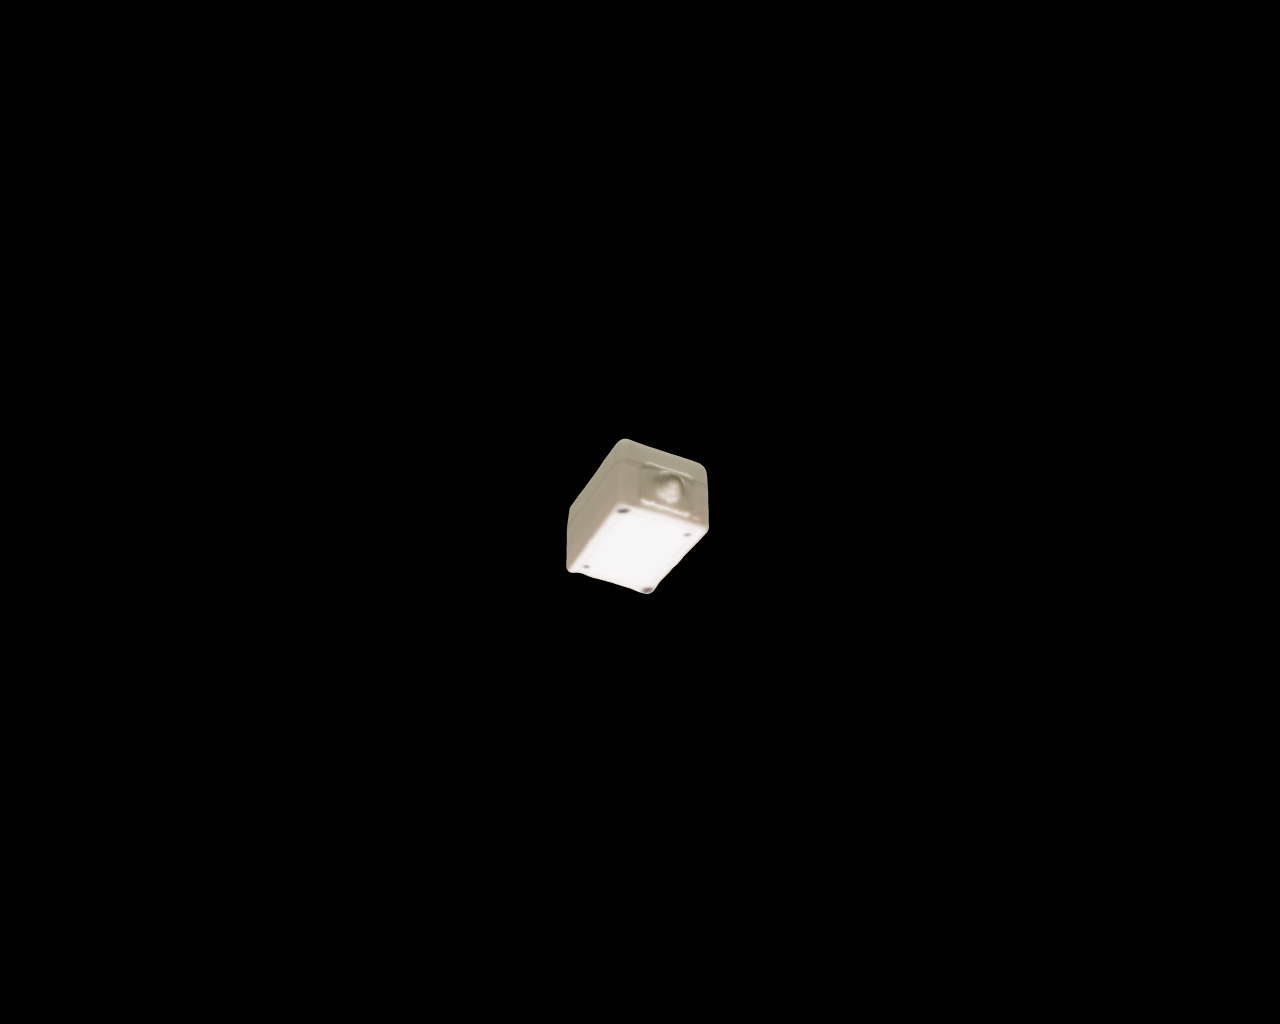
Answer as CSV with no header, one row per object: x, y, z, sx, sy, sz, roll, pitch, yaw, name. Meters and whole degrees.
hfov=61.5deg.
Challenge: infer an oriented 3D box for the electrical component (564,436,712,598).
0.001,-0.003,0.650,0.062,0.061,0.096,17,-41,-21,electrical component
